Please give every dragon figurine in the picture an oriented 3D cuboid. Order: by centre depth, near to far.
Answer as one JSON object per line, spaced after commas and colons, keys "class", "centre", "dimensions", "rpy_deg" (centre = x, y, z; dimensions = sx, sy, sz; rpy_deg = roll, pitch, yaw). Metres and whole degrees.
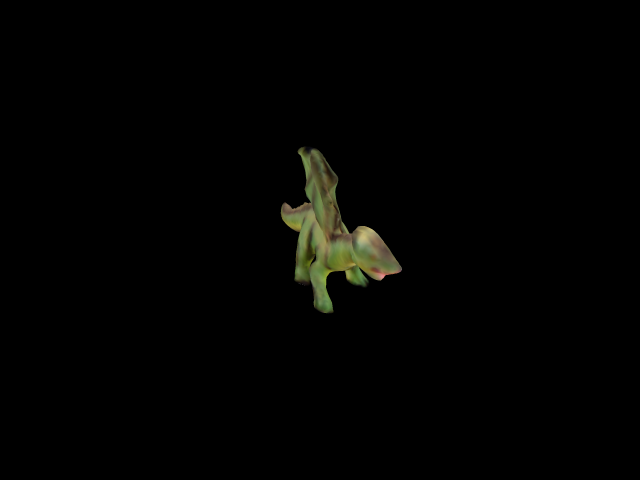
{"class": "dragon figurine", "centre": [0.003, -0.043, 0.850], "dimensions": [0.123, 0.237, 0.418], "rpy_deg": [-16, 38, -21]}
